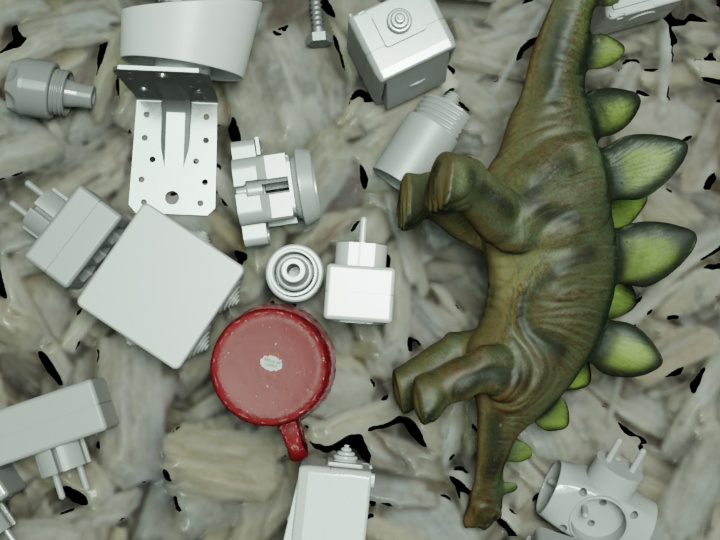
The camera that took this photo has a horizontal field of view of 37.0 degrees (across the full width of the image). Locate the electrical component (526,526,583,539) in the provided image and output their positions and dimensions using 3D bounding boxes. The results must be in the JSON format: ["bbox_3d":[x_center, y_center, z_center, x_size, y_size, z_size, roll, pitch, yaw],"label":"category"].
[{"bbox_3d":[0.126,0.250,0.759,0.079,0.063,0.121,17,105,0],"label":"electrical component"}]

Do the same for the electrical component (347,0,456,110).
[{"bbox_3d":[0.031,-0.162,0.782,0.062,0.096,0.061,-26,87,-3],"label":"electrical component"}]

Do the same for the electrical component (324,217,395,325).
[{"bbox_3d":[0.000,0.000,0.777,0.047,0.083,0.075,4,86,-1],"label":"electrical component"}]

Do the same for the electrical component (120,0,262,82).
[{"bbox_3d":[-0.124,-0.171,0.781,0.099,0.099,0.064,8,92,-1],"label":"electrical component"}]

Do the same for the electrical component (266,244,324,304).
[{"bbox_3d":[-0.048,0.002,0.786,0.043,0.062,0.043,0,86,-2],"label":"electrical component"}]

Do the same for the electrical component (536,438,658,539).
[{"bbox_3d":[0.180,0.159,0.784,0.077,0.044,0.079,24,108,0],"label":"electrical component"}]

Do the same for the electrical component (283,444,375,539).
[{"bbox_3d":[-0.024,0.173,0.776,0.061,0.061,0.096,6,86,-1],"label":"electrical component"}]

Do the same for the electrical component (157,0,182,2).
[{"bbox_3d":[-0.142,-0.244,0.801,0.061,0.061,0.096,44,86,2],"label":"electrical component"}]

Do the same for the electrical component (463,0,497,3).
[{"bbox_3d":[0.081,-0.230,0.810,0.047,0.055,0.055,2,86,2],"label":"electrical component"}]

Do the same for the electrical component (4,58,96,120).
[{"bbox_3d":[-0.229,-0.133,0.801,0.062,0.043,0.043,9,86,-3],"label":"electrical component"}]

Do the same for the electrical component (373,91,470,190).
[{"bbox_3d":[0.049,-0.098,0.805,0.043,0.043,0.081,33,86,1],"label":"electrical component"}]

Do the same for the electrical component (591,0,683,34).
[{"bbox_3d":[0.195,-0.232,0.809,0.062,0.061,0.096,-16,87,-2],"label":"electrical component"}]

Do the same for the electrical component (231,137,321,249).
[{"bbox_3d":[-0.061,-0.059,0.793,0.057,0.058,0.078,-8,86,1],"label":"electrical component"}]

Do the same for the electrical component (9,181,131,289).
[{"bbox_3d":[-0.221,-0.034,0.791,0.077,0.047,0.065,37,87,0],"label":"electrical component"}]

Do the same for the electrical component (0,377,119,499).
[{"bbox_3d":[-0.218,0.127,0.781,0.083,0.047,0.075,-19,87,-3],"label":"electrical component"}]

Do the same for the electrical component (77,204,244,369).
[{"bbox_3d":[-0.143,0.013,0.790,0.100,0.048,0.099,34,86,1],"label":"electrical component"}]

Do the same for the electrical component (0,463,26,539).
[{"bbox_3d":[-0.274,0.178,0.776,0.066,0.047,0.076,-35,88,-3],"label":"electrical component"}]
